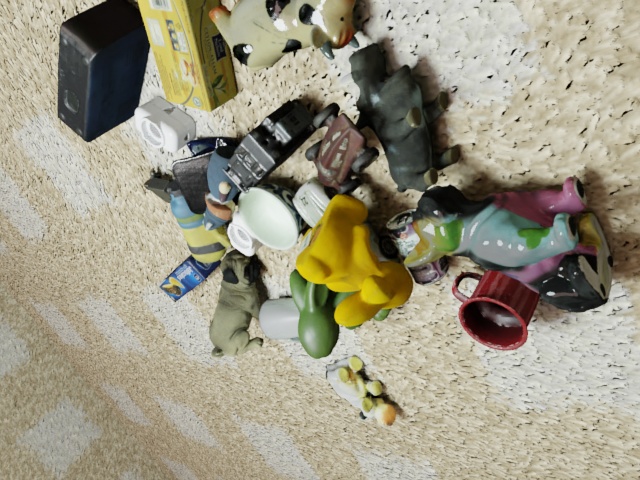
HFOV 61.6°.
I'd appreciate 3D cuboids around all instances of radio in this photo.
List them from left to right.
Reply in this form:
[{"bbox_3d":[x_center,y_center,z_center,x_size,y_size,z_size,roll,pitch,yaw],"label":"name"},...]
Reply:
[{"bbox_3d":[-0.359,-0.273,0.887,0.073,0.131,0.229,40,142,1],"label":"radio"}]

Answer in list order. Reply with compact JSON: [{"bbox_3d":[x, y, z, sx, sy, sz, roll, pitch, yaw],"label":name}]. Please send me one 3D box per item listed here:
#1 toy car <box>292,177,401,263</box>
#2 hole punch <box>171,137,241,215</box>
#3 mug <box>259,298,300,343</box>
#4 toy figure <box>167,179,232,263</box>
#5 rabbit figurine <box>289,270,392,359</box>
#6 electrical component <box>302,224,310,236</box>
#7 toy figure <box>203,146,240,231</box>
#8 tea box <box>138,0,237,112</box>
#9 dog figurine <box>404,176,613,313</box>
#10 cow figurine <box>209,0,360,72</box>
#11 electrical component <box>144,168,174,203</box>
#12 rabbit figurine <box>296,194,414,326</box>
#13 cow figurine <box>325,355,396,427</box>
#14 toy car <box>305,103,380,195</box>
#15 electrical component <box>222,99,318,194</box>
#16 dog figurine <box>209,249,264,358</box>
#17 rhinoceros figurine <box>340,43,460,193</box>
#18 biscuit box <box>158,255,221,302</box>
[{"bbox_3d":[0.043,-0.013,0.837,0.201,0.056,0.073,47,142,-4],"label":"toy car"},{"bbox_3d":[-0.178,-0.117,0.927,0.116,0.092,0.142,-9,121,11],"label":"hole punch"},{"bbox_3d":[-0.051,0.164,1.072,0.107,0.081,0.109,-12,116,37],"label":"mug"},{"bbox_3d":[-0.234,-0.037,1.028,0.089,0.082,0.179,-21,127,7],"label":"toy figure"},{"bbox_3d":[0.024,0.108,0.876,0.121,0.170,0.159,-15,115,47],"label":"rabbit figurine"},{"bbox_3d":[-0.002,-0.003,0.915,0.094,0.021,0.063,-18,112,50],"label":"electrical component"},{"bbox_3d":[-0.158,-0.076,0.864,0.058,0.064,0.154,23,128,7],"label":"toy figure"},{"bbox_3d":[-0.190,-0.282,0.780,0.098,0.068,0.169,21,138,26],"label":"tea box"},{"bbox_3d":[0.215,0.008,0.653,0.219,0.108,0.191,-9,127,43],"label":"dog figurine"},{"bbox_3d":[-0.035,-0.263,0.650,0.195,0.085,0.127,-12,110,44],"label":"cow figurine"},{"bbox_3d":[-0.301,-0.106,1.068,0.102,0.045,0.078,10,160,39],"label":"electrical component"},{"bbox_3d":[0.061,0.040,0.745,0.173,0.162,0.122,32,116,-16],"label":"rabbit figurine"},{"bbox_3d":[0.079,0.319,1.109,0.167,0.068,0.098,52,147,-6],"label":"cow figurine"},{"bbox_3d":[0.022,-0.110,0.712,0.089,0.053,0.202,52,171,3],"label":"toy car"},{"bbox_3d":[-0.067,-0.138,0.770,0.058,0.115,0.134,46,144,-7],"label":"electrical component"},{"bbox_3d":[-0.182,0.129,1.086,0.121,0.172,0.190,7,138,23],"label":"dog figurine"},{"bbox_3d":[0.096,-0.148,0.660,0.112,0.073,0.190,7,132,51],"label":"rhinoceros figurine"},{"bbox_3d":[-0.299,0.078,1.220,0.059,0.063,0.203,47,142,-8],"label":"biscuit box"}]
